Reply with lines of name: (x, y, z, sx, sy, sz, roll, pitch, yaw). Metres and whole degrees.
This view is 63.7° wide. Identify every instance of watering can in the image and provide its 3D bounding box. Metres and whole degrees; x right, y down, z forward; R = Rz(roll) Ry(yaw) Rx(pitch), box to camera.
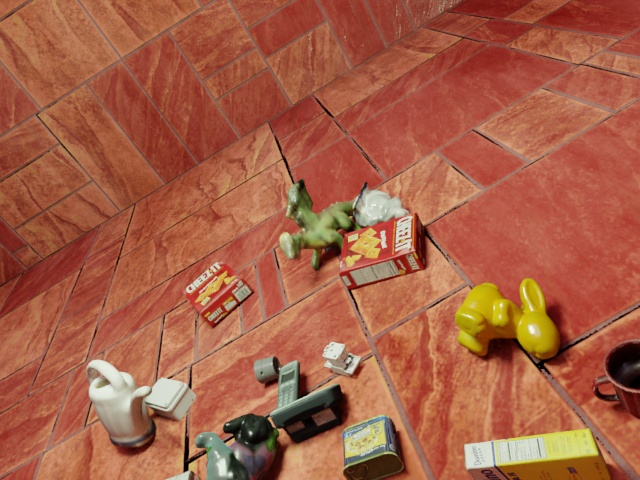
watering can: (-0.465, 0.399, 1.233, 0.347, 0.221, 0.105, 1, 25, 46)

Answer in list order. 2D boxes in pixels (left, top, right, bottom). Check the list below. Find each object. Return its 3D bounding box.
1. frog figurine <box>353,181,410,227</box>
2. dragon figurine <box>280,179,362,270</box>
frog figurine: (0.181, -0.084, 1.486, 0.160, 0.120, 0.140, 22, 32, 12)
dragon figurine: (0.005, -0.075, 1.482, 0.121, 0.239, 0.419, -15, 35, 40)
